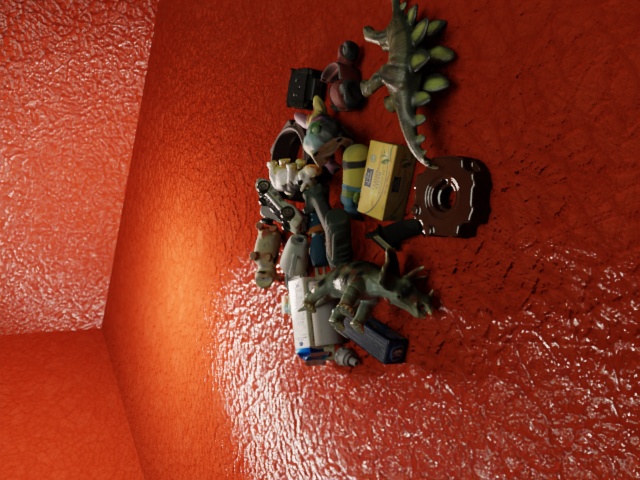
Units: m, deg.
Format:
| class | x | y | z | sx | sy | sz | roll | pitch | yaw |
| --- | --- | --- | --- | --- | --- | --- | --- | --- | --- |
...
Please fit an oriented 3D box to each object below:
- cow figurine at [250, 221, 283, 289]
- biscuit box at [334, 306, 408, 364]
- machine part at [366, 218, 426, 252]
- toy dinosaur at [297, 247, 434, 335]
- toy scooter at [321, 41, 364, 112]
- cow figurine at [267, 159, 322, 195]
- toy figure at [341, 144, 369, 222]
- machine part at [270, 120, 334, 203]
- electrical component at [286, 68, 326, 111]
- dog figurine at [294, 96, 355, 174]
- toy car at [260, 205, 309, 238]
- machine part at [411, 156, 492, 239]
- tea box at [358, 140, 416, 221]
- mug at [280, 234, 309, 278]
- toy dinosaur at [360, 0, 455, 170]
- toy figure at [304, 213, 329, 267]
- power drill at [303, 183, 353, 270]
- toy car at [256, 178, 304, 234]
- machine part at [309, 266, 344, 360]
| class | x | y | z | sx | sy | sz | roll | pitch | yaw |
| --- | --- | --- | --- | --- | --- | --- | --- | --- | --- |
| cow figurine | -0.160 | 0.054 | 1.637 | 0.086 | 0.127 | 0.195 | 3 | 74 | 17 |
| biscuit box | 0.117 | 0.221 | 1.263 | 0.203 | 0.059 | 0.062 | 29 | 111 | 53 |
| machine part | 0.174 | -0.014 | 1.185 | 0.139 | 0.084 | 0.039 | -25 | 33 | 43 |
| toy dinosaur | 0.079 | 0.106 | 1.237 | 0.192 | 0.131 | 0.405 | -52 | 25 | -20 |
| toy scooter | 0.051 | -0.400 | 1.367 | 0.135 | 0.075 | 0.184 | -16 | 73 | 54 |
| cow figurine | -0.062 | -0.158 | 1.392 | 0.168 | 0.068 | 0.098 | 15 | 115 | 44 |
| toy figure | 0.090 | -0.138 | 1.287 | 0.082 | 0.089 | 0.180 | 26 | 111 | 47 |
| machine part | -0.059 | -0.222 | 1.513 | 0.201 | 0.087 | 0.201 | -50 | 49 | 43 |
| electrical component | -0.039 | -0.424 | 1.513 | 0.134 | 0.058 | 0.114 | 22 | 109 | 54 |
| dog figurine | -0.001 | -0.281 | 1.355 | 0.108 | 0.191 | 0.219 | -40 | 60 | 15 |
| toy car | -0.090 | -0.067 | 1.549 | 0.202 | 0.053 | 0.089 | 19 | 94 | 31 |
| machine part | 0.258 | -0.085 | 1.070 | 0.179 | 0.056 | 0.179 | -4 | 85 | 54 |
| tea box | 0.151 | -0.134 | 1.217 | 0.098 | 0.068 | 0.169 | 25 | 111 | 53 |
| mug | -0.069 | 0.043 | 1.487 | 0.109 | 0.081 | 0.107 | -70 | -6 | -49 |
| toy dinosaur | 0.183 | -0.355 | 1.140 | 0.199 | 0.105 | 0.471 | -19 | 72 | 54 |
| toy figure | -0.005 | -0.004 | 1.451 | 0.057 | 0.064 | 0.154 | 69 | -165 | -71 |
| power drill | 0.022 | -0.024 | 1.350 | 0.231 | 0.086 | 0.207 | 88 | 167 | -53 |
| toy car | -0.115 | -0.096 | 1.491 | 0.202 | 0.056 | 0.073 | 48 | 158 | 26 |
| machine part | 0.017 | 0.188 | 1.396 | 0.079 | 0.079 | 0.243 | -23 | 70 | 53 |
